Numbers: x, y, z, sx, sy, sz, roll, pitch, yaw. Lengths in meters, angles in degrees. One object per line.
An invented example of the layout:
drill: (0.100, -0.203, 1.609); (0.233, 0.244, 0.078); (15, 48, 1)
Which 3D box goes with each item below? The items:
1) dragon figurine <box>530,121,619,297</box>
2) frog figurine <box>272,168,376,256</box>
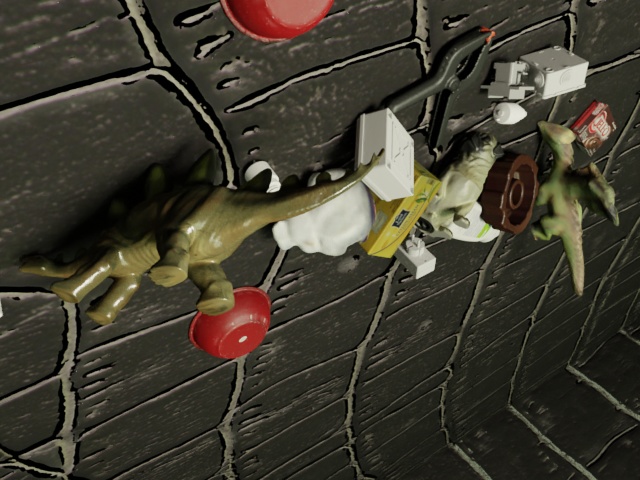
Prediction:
dragon figurine: (0.551, -0.065, 1.112); (0.122, 0.411, 0.242); (-21, 178, 0)
frog figurine: (0.003, -0.041, 0.823); (0.160, 0.123, 0.136); (-12, 101, -19)
